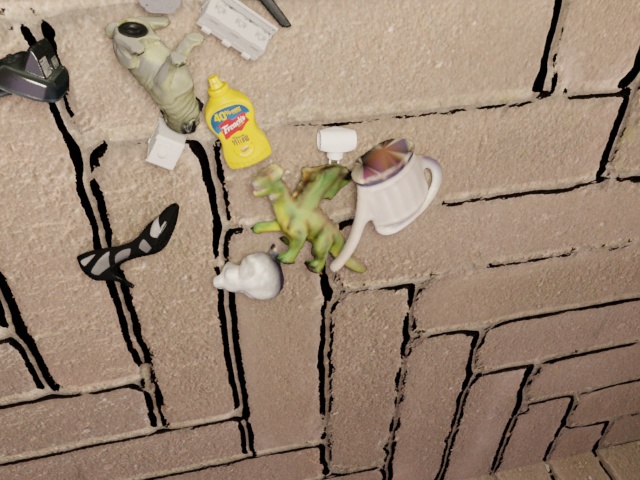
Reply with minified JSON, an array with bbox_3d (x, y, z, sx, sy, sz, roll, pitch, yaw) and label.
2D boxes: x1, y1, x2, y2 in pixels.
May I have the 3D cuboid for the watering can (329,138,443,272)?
[{"bbox_3d":[0.133,-0.087,1.156,0.349,0.105,0.220,-37,130,-10],"label":"watering can"}]

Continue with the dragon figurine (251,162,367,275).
[{"bbox_3d":[0.004,-0.059,1.175,0.408,0.124,0.240,16,113,-36],"label":"dragon figurine"}]

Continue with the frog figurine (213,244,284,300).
[{"bbox_3d":[-0.171,0.091,1.223,0.160,0.125,0.134,-15,150,-18],"label":"frog figurine"}]
